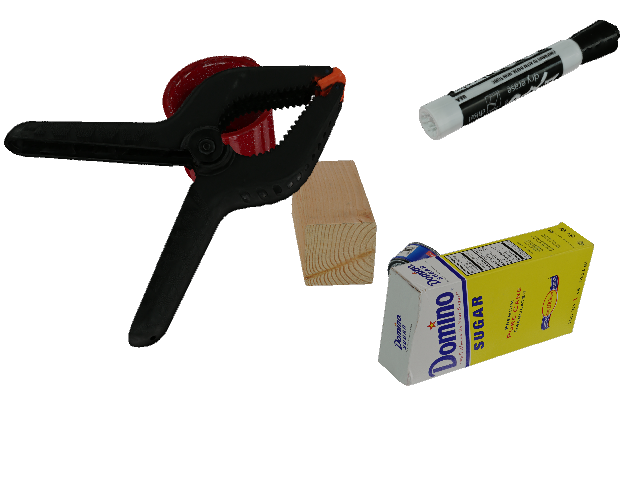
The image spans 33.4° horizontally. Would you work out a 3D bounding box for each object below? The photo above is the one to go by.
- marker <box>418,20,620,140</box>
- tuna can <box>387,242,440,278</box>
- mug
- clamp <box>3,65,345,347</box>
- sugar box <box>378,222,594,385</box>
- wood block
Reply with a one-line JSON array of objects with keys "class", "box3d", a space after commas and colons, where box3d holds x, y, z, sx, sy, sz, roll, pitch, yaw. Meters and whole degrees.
[{"class": "marker", "box3d": [0.106, -0.085, 0.553, 0.121, 0.020, 0.020, -27, 8, -16]}, {"class": "tuna can", "box3d": [0.117, 0.046, 1.211, 0.033, 0.086, 0.086, -39, 19, -25]}, {"class": "mug", "box3d": [-0.077, -0.103, 0.901, 0.093, 0.117, 0.081, 10, -35, 10]}, {"class": "clamp", "box3d": [-0.069, -0.040, 0.660, 0.209, 0.164, 0.036, -25, -17, -11]}, {"class": "sugar box", "box3d": [0.133, 0.050, 0.855, 0.175, 0.093, 0.048, -16, 37, -30]}, {"class": "wood block", "box3d": [0.014, -0.028, 1.433, 0.090, 0.090, 0.206, -2, 27, -6]}]
